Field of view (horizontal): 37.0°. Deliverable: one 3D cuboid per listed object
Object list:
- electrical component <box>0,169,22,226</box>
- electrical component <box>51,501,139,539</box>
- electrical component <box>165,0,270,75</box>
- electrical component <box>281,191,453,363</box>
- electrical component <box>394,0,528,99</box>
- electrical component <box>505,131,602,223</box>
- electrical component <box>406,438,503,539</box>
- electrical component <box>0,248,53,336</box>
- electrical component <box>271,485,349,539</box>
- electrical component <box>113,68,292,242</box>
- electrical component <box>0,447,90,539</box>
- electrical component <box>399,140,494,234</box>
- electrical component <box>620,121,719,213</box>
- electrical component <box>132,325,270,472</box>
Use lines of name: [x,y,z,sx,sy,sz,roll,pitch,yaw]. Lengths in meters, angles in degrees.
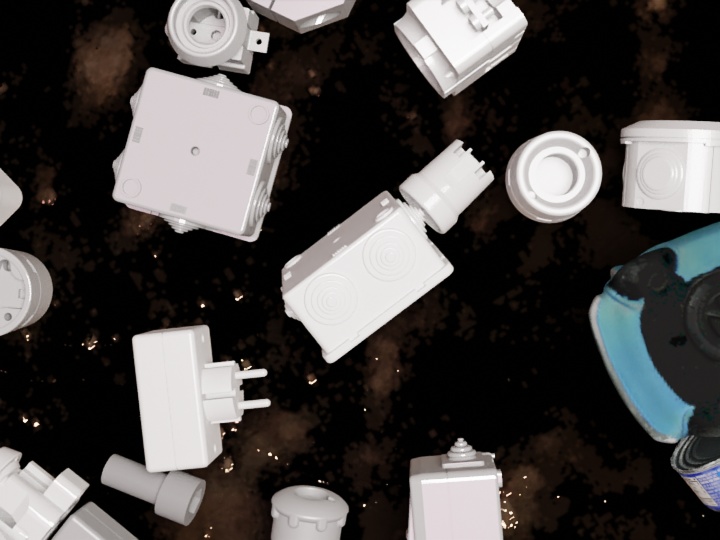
electrical component: [-0.280,-0.059,0.668,0.078,0.057,0.113,-44,88,3]
electrical component: [-0.178,0.188,0.655,0.047,0.077,0.065,39,93,2]
electrical component: [-0.090,-0.145,0.656,0.066,0.055,0.048,10,91,3]
electrical component: [0.000,0.000,0.633,0.100,0.099,0.048,-37,101,3]
electrical component: [0.057,-0.139,0.631,0.056,0.089,0.050,-36,89,3]
electrical component: [0.118,-0.057,0.650,0.055,0.047,0.055,0,91,3]
electrical component: [0.055,0.150,0.649,0.061,0.062,0.096,-5,90,3]
electrical component: [-0.224,0.013,0.670,0.055,0.047,0.055,0,91,3]
electrical component: [-0.034,0.167,0.664,0.048,0.048,0.062,9,98,3]
electrical component: [-0.097,-0.071,0.661,0.100,0.048,0.099,16,91,2]
electrical component: [-0.216,0.147,0.667,0.057,0.058,0.078,39,93,-1]
electrical component: [0.054,-0.052,0.658,0.046,0.040,0.040,-43,88,-3]
electrical component: [0.193,-0.060,0.630,0.080,0.080,0.051,3,96,3]
electrical component: [-0.094,0.076,0.664,0.076,0.047,0.083,-6,90,4]
